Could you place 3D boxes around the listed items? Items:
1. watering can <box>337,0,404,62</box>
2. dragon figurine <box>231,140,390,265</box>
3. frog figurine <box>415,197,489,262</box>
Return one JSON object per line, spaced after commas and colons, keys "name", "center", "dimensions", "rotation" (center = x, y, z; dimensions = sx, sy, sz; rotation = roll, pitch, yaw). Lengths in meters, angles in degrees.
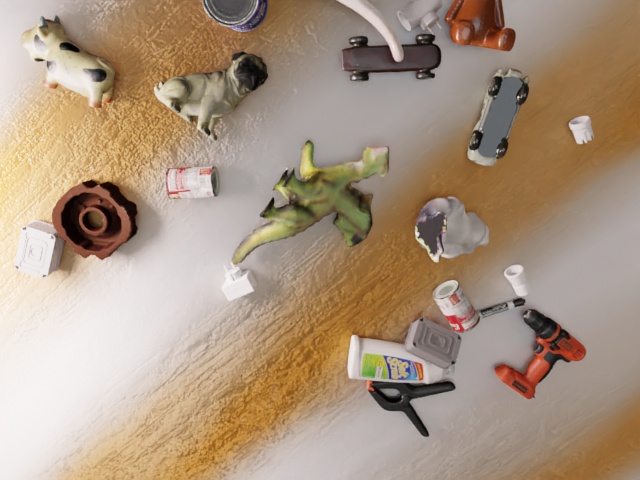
{"name": "watering can", "center": [0.053, -0.504, 0.961], "dimensions": [0.224, 0.105, 0.345], "rotation": [-5, 98, 3]}
{"name": "dragon figurine", "center": [0.003, -0.056, 1.114], "dimensions": [0.241, 0.125, 0.404], "rotation": [29, 115, -16]}
{"name": "frog figurine", "center": [0.292, -0.029, 1.125], "dimensions": [0.160, 0.123, 0.136], "rotation": [-12, 101, -33]}
